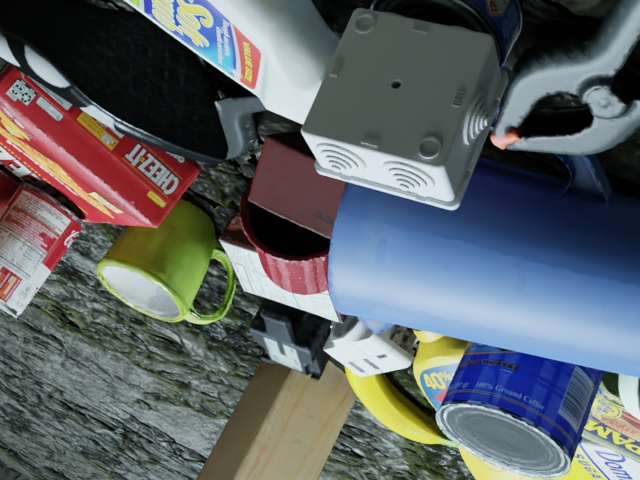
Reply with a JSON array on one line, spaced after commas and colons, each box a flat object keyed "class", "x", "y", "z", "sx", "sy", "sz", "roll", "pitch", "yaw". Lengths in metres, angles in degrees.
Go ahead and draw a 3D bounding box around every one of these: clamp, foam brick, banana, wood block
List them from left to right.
[{"class": "clamp", "x": -0.090, "y": -0.117, "z": 0.788, "sx": 0.164, "sy": 0.036, "sz": 0.210, "roll": 34, "pitch": 153, "yaw": -8}, {"class": "wood block", "x": -0.051, "y": 0.225, "z": 1.154, "sx": 0.090, "sy": 0.206, "sz": 0.091, "roll": 39, "pitch": 152, "yaw": -19}, {"class": "foam brick", "x": -0.003, "y": -0.040, "z": 0.775, "sx": 0.078, "sy": 0.051, "sz": 0.053, "roll": 26, "pitch": 110, "yaw": 20}, {"class": "banana", "x": 0.073, "y": 0.159, "z": 1.116, "sx": 0.070, "sy": 0.037, "sz": 0.197, "roll": -20, "pitch": 129, "yaw": 34}, {"class": "clamp", "x": 0.171, "y": -0.084, "z": 0.590, "sx": 0.120, "sy": 0.039, "sz": 0.172, "roll": 41, "pitch": 146, "yaw": -12}]

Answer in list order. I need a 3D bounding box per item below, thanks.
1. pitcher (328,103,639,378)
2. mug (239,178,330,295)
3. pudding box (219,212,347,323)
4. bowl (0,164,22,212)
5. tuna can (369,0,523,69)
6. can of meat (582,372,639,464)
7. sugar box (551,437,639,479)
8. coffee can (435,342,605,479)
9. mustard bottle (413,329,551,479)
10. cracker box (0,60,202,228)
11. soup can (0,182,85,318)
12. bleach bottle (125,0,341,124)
[{"class": "pitcher", "x": 0.136, "y": 0.005, "z": 0.701, "sx": 0.243, "sy": 0.145, "sz": 0.149, "roll": 14, "pitch": 162, "yaw": 20}, {"class": "mug", "x": -0.006, "y": 0.001, "z": 0.844, "sx": 0.117, "sy": 0.093, "sz": 0.081, "roll": 50, "pitch": 167, "yaw": 24}, {"class": "pudding box", "x": -0.028, "y": 0.025, "z": 0.974, "sx": 0.114, "sy": 0.039, "sz": 0.090, "roll": 18, "pitch": 152, "yaw": 25}, {"class": "bowl", "x": -0.338, "y": -0.073, "z": 1.009, "sx": 0.162, "sy": 0.055, "sz": 0.162, "roll": 41, "pitch": 178, "yaw": 1}, {"class": "tuna can", "x": 0.072, "y": -0.127, "z": 0.621, "sx": 0.086, "sy": 0.033, "sz": 0.086, "roll": 23, "pitch": 152, "yaw": 12}, {"class": "can of meat", "x": 0.261, "y": 0.134, "z": 0.866, "sx": 0.102, "sy": 0.057, "sz": 0.084, "roll": 25, "pitch": 151, "yaw": 8}, {"class": "sugar box", "x": 0.237, "y": 0.193, "z": 1.001, "sx": 0.177, "sy": 0.048, "sz": 0.093, "roll": 7, "pitch": 145, "yaw": 39}, {"class": "coffee can", "x": 0.159, "y": 0.090, "z": 0.793, "sx": 0.103, "sy": 0.140, "sz": 0.103, "roll": 22, "pitch": 153, "yaw": 12}, {"class": "mustard bottle", "x": 0.137, "y": 0.129, "z": 0.940, "sx": 0.096, "sy": 0.058, "sz": 0.191, "roll": -19, "pitch": 107, "yaw": 46}, {"class": "cracker box", "x": -0.214, "y": -0.085, "z": 0.885, "sx": 0.164, "sy": 0.072, "sz": 0.214, "roll": 42, "pitch": 162, "yaw": -24}, {"class": "soup can", "x": -0.265, "y": 0.009, "z": 0.944, "sx": 0.068, "sy": 0.102, "sz": 0.068, "roll": 31, "pitch": 166, "yaw": 8}, {"class": "bleach bottle", "x": -0.059, "y": -0.150, "z": 0.646, "sx": 0.250, "sy": 0.068, "sz": 0.103, "roll": 38, "pitch": 154, "yaw": -7}]
